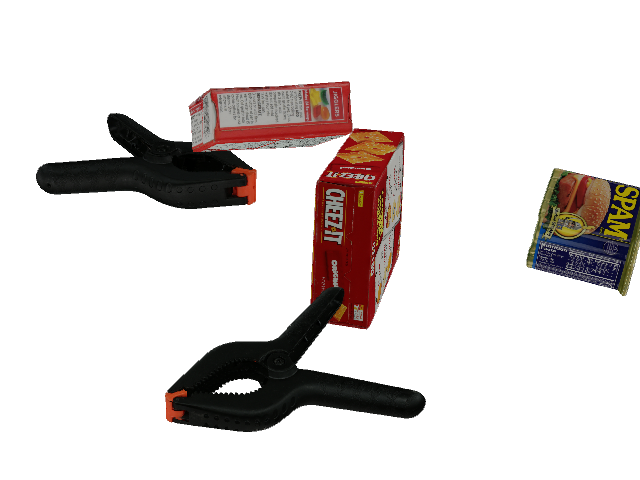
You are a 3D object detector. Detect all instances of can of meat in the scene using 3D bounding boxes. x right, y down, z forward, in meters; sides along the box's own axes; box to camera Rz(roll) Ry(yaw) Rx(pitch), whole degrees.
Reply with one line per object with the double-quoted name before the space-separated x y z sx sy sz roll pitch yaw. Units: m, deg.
"can of meat" 0.225 -0.010 0.893 0.084 0.057 0.102 15 45 15

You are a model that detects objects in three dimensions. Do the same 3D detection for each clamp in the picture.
"clamp" -0.136 -0.055 0.851 0.172 0.039 0.120 16 41 27
"clamp" -0.026 0.119 0.904 0.209 0.036 0.165 -19 42 -27

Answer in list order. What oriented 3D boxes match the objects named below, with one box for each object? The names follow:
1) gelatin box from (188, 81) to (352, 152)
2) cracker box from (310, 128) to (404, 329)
"gelatin box" -0.029 -0.066 0.576 0.073 0.030 0.089 -5 3 -13
"cracker box" 0.044 -0.021 1.202 0.072 0.164 0.213 6 22 11
